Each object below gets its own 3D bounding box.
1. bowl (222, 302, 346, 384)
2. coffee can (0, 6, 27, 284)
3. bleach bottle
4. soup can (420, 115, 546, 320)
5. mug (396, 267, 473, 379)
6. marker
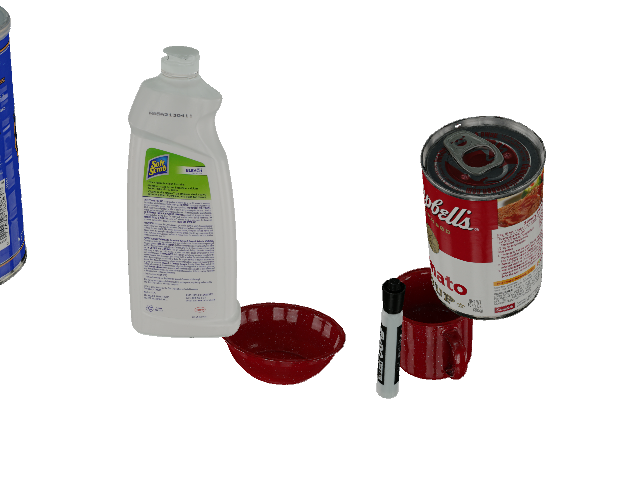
[{"bbox_3d":[-0.050,0.138,1.363,0.162,0.055,0.162,5,22,-2],"label":"bowl"},{"bbox_3d":[-0.214,-0.051,0.573,0.103,0.140,0.103,3,27,-2],"label":"coffee can"},{"bbox_3d":[-0.114,-0.040,0.914,0.102,0.251,0.068,1,25,-8],"label":"bleach bottle"},{"bbox_3d":[0.095,-0.012,0.616,0.068,0.102,0.068,-5,44,5],"label":"soup can"},{"bbox_3d":[0.119,0.093,1.079,0.093,0.081,0.117,-17,38,-15],"label":"mug"},{"bbox_3d":[0.057,0.080,0.871,0.020,0.121,0.020,0,37,-1],"label":"marker"}]
